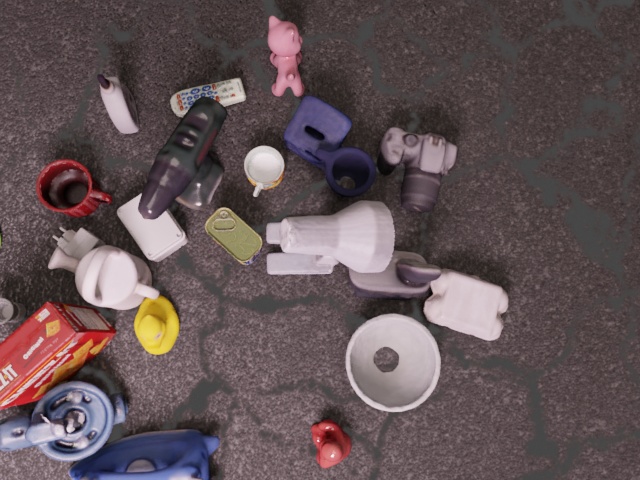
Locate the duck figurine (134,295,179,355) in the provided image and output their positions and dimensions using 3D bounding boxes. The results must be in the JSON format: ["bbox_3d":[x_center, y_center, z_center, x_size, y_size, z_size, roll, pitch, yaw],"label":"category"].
[{"bbox_3d":[-0.287,0.146,0.988,0.077,0.086,0.104,-4,81,-5],"label":"duck figurine"}]

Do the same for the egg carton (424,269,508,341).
[{"bbox_3d":[0.267,0.116,1.045,0.150,0.069,0.107,17,80,-2],"label":"egg carton"}]

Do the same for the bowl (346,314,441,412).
[{"bbox_3d":[0.125,0.215,1.015,0.167,0.074,0.167,1,81,-4],"label":"bowl"}]

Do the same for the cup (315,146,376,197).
[{"bbox_3d":[0.040,-0.122,1.052,0.118,0.095,0.092,32,80,1],"label":"cup"}]

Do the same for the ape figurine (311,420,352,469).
[{"bbox_3d":[0.018,0.352,0.976,0.076,0.092,0.078,22,80,0],"label":"ape figurine"}]

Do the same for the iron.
[{"bbox_3d":[-0.295,0.380,0.922,0.258,0.141,0.119,-3,81,-5],"label":"iron"}]

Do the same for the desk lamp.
[{"bbox_3d":[0.009,0.003,0.969,0.203,0.213,0.118,-2,81,-5],"label":"desk lamp"}]

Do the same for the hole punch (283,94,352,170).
[{"bbox_3d":[-0.004,-0.198,1.062,0.108,0.091,0.101,31,80,1],"label":"hole punch"}]

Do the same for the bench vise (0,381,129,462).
[{"bbox_3d":[-0.421,0.302,0.885,0.207,0.219,0.121,-29,84,-8],"label":"bench vise"}]

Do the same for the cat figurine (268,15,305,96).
[{"bbox_3d":[-0.063,-0.348,1.068,0.067,0.117,0.128,-7,81,-5],"label":"cat figurine"}]

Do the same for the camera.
[{"bbox_3d":[0.177,-0.128,1.061,0.143,0.100,0.137,12,80,-2],"label":"camera"}]

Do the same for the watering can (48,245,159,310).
[{"bbox_3d":[-0.355,0.061,0.942,0.173,0.194,0.101,-2,81,-4],"label":"watering can"}]

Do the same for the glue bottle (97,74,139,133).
[{"bbox_3d":[-0.357,-0.249,1.001,0.037,0.173,0.078,-10,82,-5],"label":"glue bottle"}]

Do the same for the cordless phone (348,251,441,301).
[{"bbox_3d":[0.127,0.052,0.985,0.147,0.185,0.094,0,81,-4],"label":"cordless phone"}]

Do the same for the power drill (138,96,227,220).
[{"bbox_3d":[-0.224,-0.120,0.973,0.075,0.208,0.230,23,80,0],"label":"power drill"}]
